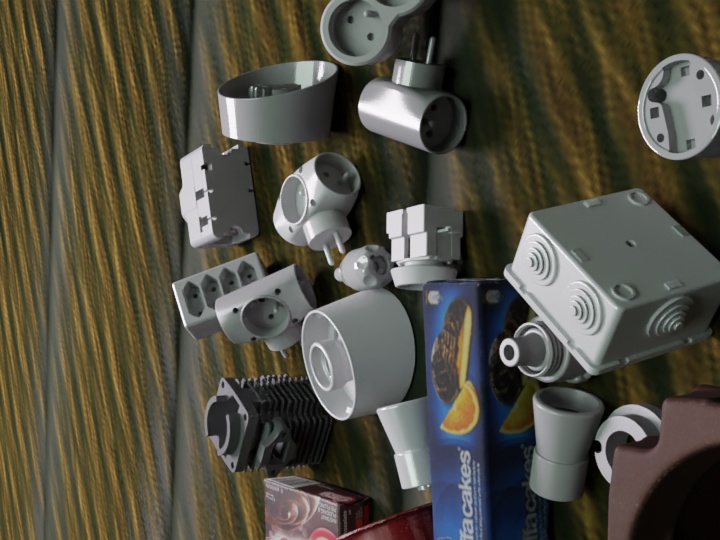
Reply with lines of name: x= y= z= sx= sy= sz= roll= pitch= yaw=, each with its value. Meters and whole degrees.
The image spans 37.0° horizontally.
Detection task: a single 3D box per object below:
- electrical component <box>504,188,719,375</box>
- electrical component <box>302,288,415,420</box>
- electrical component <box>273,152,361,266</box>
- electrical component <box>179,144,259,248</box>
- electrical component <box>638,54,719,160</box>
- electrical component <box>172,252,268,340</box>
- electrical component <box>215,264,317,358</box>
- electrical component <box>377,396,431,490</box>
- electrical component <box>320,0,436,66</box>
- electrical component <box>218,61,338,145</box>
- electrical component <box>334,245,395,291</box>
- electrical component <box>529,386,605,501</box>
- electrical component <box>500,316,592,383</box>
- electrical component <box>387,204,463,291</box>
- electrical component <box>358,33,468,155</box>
electrical component: x=0.143 y=0.002 z=0.598 sx=0.099 sy=0.100 sz=0.048 roll=54 pitch=145 yaw=38
electrical component: x=-0.003 y=0.068 z=0.857 sx=0.099 sy=0.064 sz=0.099 roll=39 pitch=136 yaw=51
electrical component: x=-0.031 y=-0.043 z=0.884 sx=0.077 sy=0.044 sz=0.079 roll=-47 pitch=55 yaw=45
electrical component: x=-0.136 y=-0.069 z=1.026 sx=0.056 sy=0.050 sz=0.089 roll=-18 pitch=78 yaw=54
electrical component: x=0.186 y=-0.086 z=0.575 sx=0.055 sy=0.047 sz=0.055 roll=5 pitch=96 yaw=54
electrical component: x=-0.120 y=0.031 z=0.997 sx=0.075 sy=0.083 sz=0.047 roll=72 pitch=177 yaw=-66
electrical component: x=-0.073 y=0.043 z=0.934 sx=0.044 sy=0.077 sz=0.079 roll=-96 pitch=-21 yaw=-61
electrical component: x=0.041 y=0.130 z=0.798 sx=0.044 sy=0.044 sz=0.065 roll=-24 pitch=78 yaw=53
electrical component: x=0.032 y=-0.207 z=0.769 sx=0.052 sy=0.074 sz=0.138 roll=41 pitch=109 yaw=4
electrical component: x=-0.068 y=-0.138 z=0.890 sx=0.099 sy=0.099 sz=0.064 roll=24 pitch=117 yaw=52
electrical component: x=0.000 y=0.000 z=0.853 sx=0.061 sy=0.035 sz=0.035 roll=-13 pitch=82 yaw=57
electrical component: x=0.127 y=0.111 z=0.676 sx=0.044 sy=0.044 sz=0.065 roll=27 pitch=118 yaw=51
electrical component: x=0.115 y=0.049 z=0.669 sx=0.048 sy=0.062 sz=0.048 roll=5 pitch=96 yaw=54
electrical component: x=0.047 y=-0.015 z=0.778 sx=0.066 sy=0.048 sz=0.055 roll=-10 pitch=76 yaw=54
electrical component: x=0.041 y=-0.131 z=0.779 sx=0.077 sy=0.043 sz=0.079 roll=29 pitch=114 yaw=50
